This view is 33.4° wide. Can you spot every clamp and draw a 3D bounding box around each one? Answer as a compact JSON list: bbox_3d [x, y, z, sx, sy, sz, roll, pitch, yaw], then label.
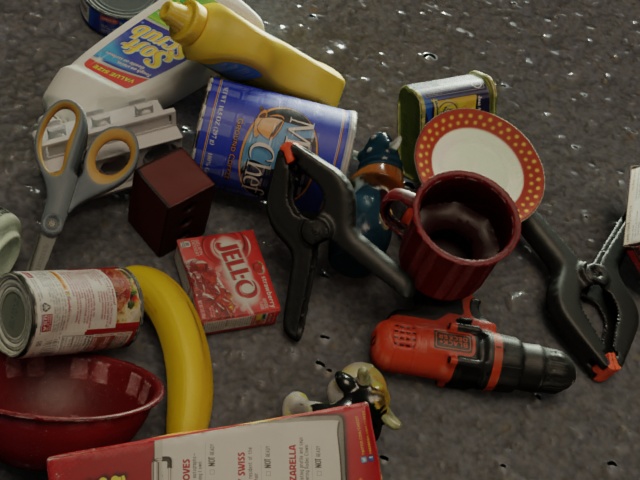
[{"bbox_3d":[0.264,0.036,1.029,0.164,0.036,0.210,3,57,-22],"label":"clamp"},{"bbox_3d":[-0.006,0.001,0.926,0.120,0.039,0.171,-29,83,6],"label":"clamp"}]

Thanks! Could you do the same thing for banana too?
[{"bbox_3d":[-0.125,0.090,0.882,0.070,0.037,0.198,-36,60,11],"label":"banana"}]

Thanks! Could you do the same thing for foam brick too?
[{"bbox_3d":[-0.133,-0.033,0.947,0.052,0.078,0.051,-32,69,-30],"label":"foam brick"}]

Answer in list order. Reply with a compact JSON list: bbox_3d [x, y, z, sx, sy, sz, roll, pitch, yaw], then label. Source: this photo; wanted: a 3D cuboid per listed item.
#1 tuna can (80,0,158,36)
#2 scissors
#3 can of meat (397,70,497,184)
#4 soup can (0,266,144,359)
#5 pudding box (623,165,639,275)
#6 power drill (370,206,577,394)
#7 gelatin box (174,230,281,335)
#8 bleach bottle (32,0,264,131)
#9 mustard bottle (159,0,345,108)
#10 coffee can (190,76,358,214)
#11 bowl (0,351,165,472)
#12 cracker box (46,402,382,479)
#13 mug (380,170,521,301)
[{"bbox_3d":[-0.207,-0.250,1.113,0.086,0.034,0.086,7,53,-10],"label":"tuna can"},{"bbox_3d":[-0.202,-0.019,0.889,0.096,0.016,0.202,3,78,-10],"label":"scissors"},{"bbox_3d":[0.125,-0.111,1.060,0.083,0.102,0.057,-12,25,-20],"label":"can of meat"},{"bbox_3d":[-0.200,0.056,0.845,0.102,0.069,0.068,-2,51,-45],"label":"soup can"},{"bbox_3d":[0.333,-0.009,1.050,0.039,0.090,0.113,-14,42,31],"label":"pudding box"},{"bbox_3d":[0.139,0.049,0.972,0.184,0.057,0.187,10,52,-8],"label":"power drill"},{"bbox_3d":[-0.083,0.036,0.939,0.073,0.030,0.089,-7,58,-20],"label":"gelatin box"},{"bbox_3d":[-0.172,-0.163,1.043,0.102,0.068,0.250,41,58,8],"label":"bleach bottle"},{"bbox_3d":[-0.072,-0.175,1.008,0.191,0.096,0.058,23,86,-41],"label":"mustard bottle"},{"bbox_3d":[-0.045,-0.086,0.994,0.140,0.103,0.102,13,52,-5],"label":"coffee can"},{"bbox_3d":[-0.199,0.129,0.794,0.162,0.055,0.162,7,9,-1],"label":"bowl"},{"bbox_3d":[-0.060,0.206,0.710,0.213,0.072,0.164,-9,80,-8],"label":"cracker box"},{"bbox_3d":[0.104,-0.005,0.915,0.117,0.082,0.093,26,59,4],"label":"mug"}]
